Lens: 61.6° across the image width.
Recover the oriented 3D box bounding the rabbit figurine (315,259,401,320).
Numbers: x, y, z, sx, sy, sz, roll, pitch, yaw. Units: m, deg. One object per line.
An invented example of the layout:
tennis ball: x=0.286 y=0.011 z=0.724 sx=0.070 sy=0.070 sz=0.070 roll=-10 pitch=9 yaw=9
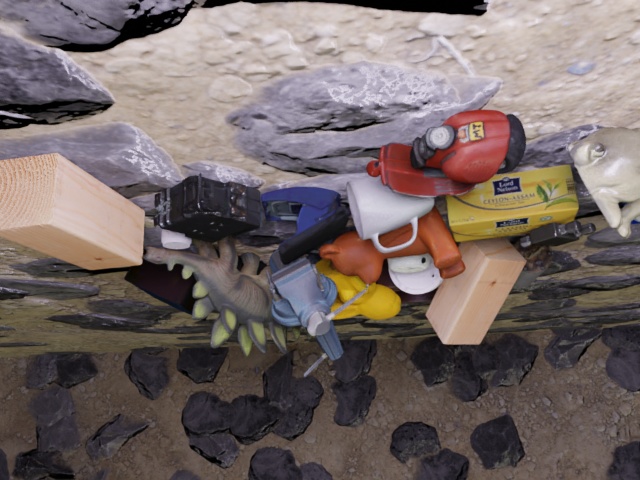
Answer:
rabbit figurine: x=0.075 y=0.096 z=1.006 sx=0.162 sy=0.122 sz=0.173 roll=-31 pitch=121 yaw=31

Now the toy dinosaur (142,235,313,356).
toy dinosaur: x=-0.118 y=0.110 z=0.986 sx=0.105 sy=0.198 sz=0.471 roll=-14 pitch=153 yaw=40

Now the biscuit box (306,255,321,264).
biscuit box: x=-0.037 y=0.106 z=1.132 sx=0.059 sy=0.063 sz=0.202 roll=11 pitch=134 yaw=-41

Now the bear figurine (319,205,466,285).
bear figurine: x=0.110 y=0.024 z=0.840 sx=0.196 sy=0.132 sz=0.120 roll=-26 pitch=157 yaw=7

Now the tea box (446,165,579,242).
tea box: x=0.272 y=-0.049 z=0.774 sx=0.170 sy=0.068 sz=0.098 roll=-7 pitch=164 yaw=19

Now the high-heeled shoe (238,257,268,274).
high-heeled shoe: x=-0.179 y=0.079 z=1.191 sx=0.145 sy=0.086 sz=0.248 roll=22 pitch=157 yaw=29

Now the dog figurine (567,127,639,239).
dog figurine: x=0.398 y=-0.101 z=0.600 sx=0.190 sy=0.121 sz=0.172 roll=-31 pitch=153 yaw=31

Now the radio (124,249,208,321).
radio: x=-0.295 y=0.095 z=1.090 sx=0.131 sy=0.073 sz=0.229 roll=24 pitch=164 yaw=8

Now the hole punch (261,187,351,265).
hole punch: x=-0.024 y=-0.034 z=0.781 sx=0.116 sy=0.092 sz=0.142 roll=-27 pitch=166 yaw=-9

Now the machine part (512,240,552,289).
machine part: x=0.424 y=0.050 z=1.115 sx=0.079 sy=0.079 sz=0.243 roll=-5 pitch=164 yaw=8

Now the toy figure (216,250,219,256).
toy figure: x=-0.220 y=0.056 z=1.083 sx=0.064 sy=0.058 sz=0.154 roll=37 pitch=162 yaw=2

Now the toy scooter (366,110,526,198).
toy scooter: x=0.130 y=-0.091 z=0.603 sx=0.135 sy=0.075 sz=0.184 roll=2 pitch=168 yaw=-12

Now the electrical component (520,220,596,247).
electrical component: x=0.337 y=-0.007 z=0.768 sx=0.063 sy=0.021 sz=0.094 roll=6 pitch=160 yaw=-34

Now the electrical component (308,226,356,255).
electrical component: x=-0.002 y=-0.003 z=0.922 sx=0.119 sy=0.048 sz=0.075 roll=10 pitch=159 yaw=-35

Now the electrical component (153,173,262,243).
electrical component: x=-0.149 y=-0.040 z=0.760 sx=0.115 sy=0.058 sz=0.134 roll=-16 pitch=159 yaw=43

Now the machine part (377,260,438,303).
machine part: x=0.215 y=0.082 z=1.178 sx=0.202 sy=0.087 sz=0.200 roll=-11 pitch=161 yaw=21

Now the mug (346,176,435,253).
mug: x=0.100 y=-0.042 z=0.718 sx=0.107 sy=0.109 sz=0.080 roll=-17 pitch=159 yaw=-2

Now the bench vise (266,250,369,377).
bench vise: x=-0.009 y=0.121 z=0.890 sx=0.129 sy=0.240 sz=0.224 roll=-34 pitch=-147 yaw=-16
